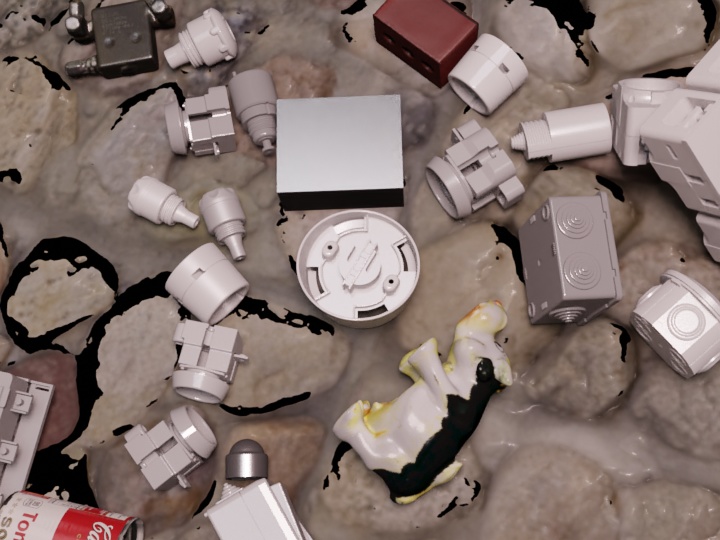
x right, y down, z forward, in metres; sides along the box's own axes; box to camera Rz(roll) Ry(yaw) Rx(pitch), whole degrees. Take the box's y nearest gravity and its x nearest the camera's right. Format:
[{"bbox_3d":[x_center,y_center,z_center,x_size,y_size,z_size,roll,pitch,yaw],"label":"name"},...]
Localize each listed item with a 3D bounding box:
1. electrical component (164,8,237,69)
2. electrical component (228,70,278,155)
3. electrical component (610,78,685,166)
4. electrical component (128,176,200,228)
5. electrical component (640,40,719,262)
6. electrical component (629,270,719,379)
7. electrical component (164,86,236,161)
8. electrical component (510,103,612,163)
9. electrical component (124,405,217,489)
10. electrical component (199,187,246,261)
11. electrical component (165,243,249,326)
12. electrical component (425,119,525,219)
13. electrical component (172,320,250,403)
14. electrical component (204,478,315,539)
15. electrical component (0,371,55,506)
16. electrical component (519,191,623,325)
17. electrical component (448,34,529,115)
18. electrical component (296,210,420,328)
[{"bbox_3d":[-0.144,-0.201,0.961,0.062,0.048,0.048,-26,74,4],"label":"electrical component"},{"bbox_3d":[-0.089,-0.138,0.941,0.040,0.040,0.078,-16,74,-1],"label":"electrical component"},{"bbox_3d":[0.237,-0.124,0.881,0.050,0.089,0.055,1,111,4],"label":"electrical component"},{"bbox_3d":[-0.167,-0.054,0.926,0.061,0.035,0.035,27,78,8],"label":"electrical component"},{"bbox_3d":[0.305,-0.076,0.835,0.105,0.060,0.186,-47,120,-9],"label":"electrical component"},{"bbox_3d":[0.255,0.043,0.848,0.051,0.080,0.080,-41,76,-2],"label":"electrical component"},{"bbox_3d":[-0.140,-0.127,0.939,0.055,0.048,0.066,-10,74,-7],"label":"electrical component"},{"bbox_3d":[0.169,-0.114,0.915,0.081,0.043,0.043,-9,74,2],"label":"electrical component"},{"bbox_3d":[-0.149,0.142,0.865,0.055,0.048,0.066,-38,75,1],"label":"electrical component"},{"bbox_3d":[-0.113,-0.038,0.918,0.035,0.035,0.061,-22,77,-2],"label":"electrical component"},{"bbox_3d":[-0.126,0.013,0.895,0.055,0.055,0.047,-44,80,-8],"label":"electrical component"},{"bbox_3d":[0.092,-0.079,0.904,0.057,0.058,0.078,-31,75,-8],"label":"electrical component"},{"bbox_3d":[-0.126,0.076,0.882,0.066,0.048,0.055,11,68,7],"label":"electrical component"},{"bbox_3d":[-0.074,0.203,0.834,0.061,0.061,0.096,-30,75,-4],"label":"electrical component"},{"bbox_3d":[-0.305,0.142,0.866,0.079,0.063,0.121,11,76,7],"label":"electrical component"},{"bbox_3d":[0.165,-0.007,0.858,0.048,0.099,0.099,-2,74,-10],"label":"electrical component"},{"bbox_3d":[0.109,-0.167,0.929,0.055,0.055,0.047,42,85,13],"label":"electrical component"},{"bbox_3d":[0.000,0.000,0.884,0.099,0.064,0.099,-1,74,4],"label":"electrical component"}]
